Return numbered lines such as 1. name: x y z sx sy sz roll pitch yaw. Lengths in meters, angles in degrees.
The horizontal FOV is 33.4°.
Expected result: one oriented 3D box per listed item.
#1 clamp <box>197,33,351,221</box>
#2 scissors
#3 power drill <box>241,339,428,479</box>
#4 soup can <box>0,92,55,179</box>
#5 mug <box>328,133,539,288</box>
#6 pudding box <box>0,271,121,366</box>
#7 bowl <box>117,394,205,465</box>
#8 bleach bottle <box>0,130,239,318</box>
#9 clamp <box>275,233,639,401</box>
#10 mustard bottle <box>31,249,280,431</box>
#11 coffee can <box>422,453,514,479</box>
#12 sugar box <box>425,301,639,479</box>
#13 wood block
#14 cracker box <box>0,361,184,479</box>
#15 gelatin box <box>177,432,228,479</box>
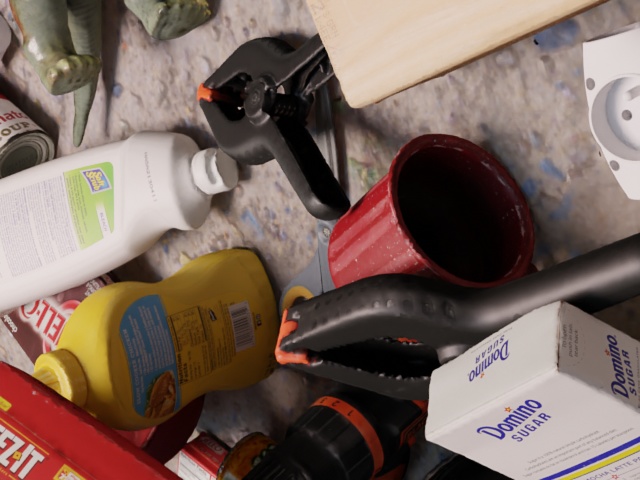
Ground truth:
1. clamp: -0.023 -0.071 0.633 0.172 0.039 0.120 1 76 57
2. scissors: -0.005 0.001 0.698 0.096 0.016 0.202 -3 107 44
3. power drill: 0.013 0.151 0.648 0.057 0.184 0.188 39 142 23
4. soup can: -0.274 -0.088 0.873 0.102 0.068 0.069 39 132 22
5. mug: 0.067 0.007 0.592 0.117 0.093 0.082 28 144 -16
6. pudding box: -0.202 0.055 0.850 0.114 0.039 0.090 39 98 45
7. bowl: -0.137 0.122 0.821 0.162 0.055 0.162 -31 46 37
8. bleach bottle: -0.168 -0.013 0.778 0.251 0.068 0.102 -14 91 28
9. clamp: 0.078 0.045 0.528 0.210 0.036 0.164 4 143 12
10. mustard bottle: -0.112 0.072 0.702 0.058 0.191 0.096 3 105 44
11. coffee can: 0.128 0.188 0.601 0.103 0.102 0.140 -18 97 46
12. sugar box: 0.148 0.096 0.510 0.176 0.048 0.093 30 139 -19
13. wood block: 0.094 -0.140 0.481 0.207 0.090 0.090 -18 97 46
14. cracker box: -0.113 0.169 0.614 0.164 0.072 0.214 31 160 16
15. gelatin box: -0.082 0.210 0.865 0.073 0.030 0.089 32 130 30
